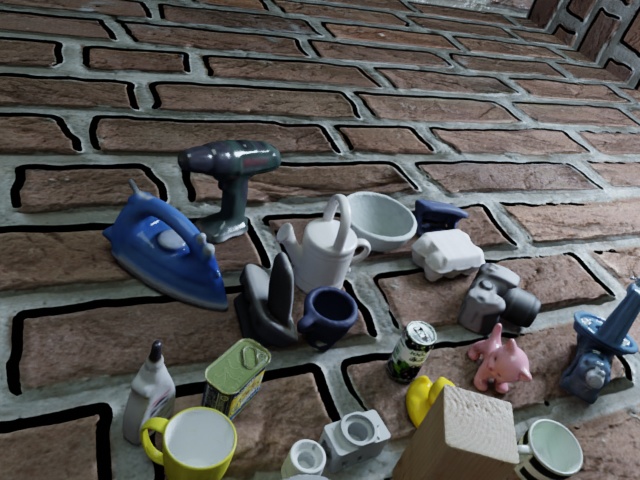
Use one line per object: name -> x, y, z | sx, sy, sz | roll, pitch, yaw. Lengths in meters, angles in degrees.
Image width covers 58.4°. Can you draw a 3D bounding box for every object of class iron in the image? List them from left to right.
iron -> -0.248, 0.005, 0.985 | 0.257, 0.141, 0.119 | 31, 40, 16

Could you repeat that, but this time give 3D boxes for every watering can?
watering can -> 0.010, 0.005, 1.045 | 0.173, 0.194, 0.100 | -13, 47, -33

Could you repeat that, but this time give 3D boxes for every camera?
camera -> 0.358, 0.118, 1.121 | 0.136, 0.101, 0.143 | 27, 39, 12

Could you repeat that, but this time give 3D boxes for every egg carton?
egg carton -> 0.271, 0.032, 1.219 | 0.151, 0.069, 0.107 | -8, 44, -29

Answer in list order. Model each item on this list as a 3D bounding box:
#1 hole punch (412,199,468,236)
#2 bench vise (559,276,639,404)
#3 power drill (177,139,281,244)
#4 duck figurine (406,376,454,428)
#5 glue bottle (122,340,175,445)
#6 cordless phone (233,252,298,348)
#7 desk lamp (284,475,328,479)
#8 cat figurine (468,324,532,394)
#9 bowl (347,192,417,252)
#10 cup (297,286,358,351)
hole punch -> 0.270, -0.061, 1.315 | 0.109, 0.091, 0.101 | 9, 39, -11
bench vise -> 0.523, 0.178, 1.016 | 0.121, 0.220, 0.207 | 18, 38, 0
power drill -> -0.178, -0.100, 1.088 | 0.075, 0.208, 0.230 | 39, 42, 25
duck figurine -> 0.184, 0.251, 0.900 | 0.078, 0.086, 0.104 | -2, 42, -24
glue bottle -> -0.218, 0.190, 0.743 | 0.037, 0.173, 0.078 | 27, 39, 13
cordless phone -> -0.076, 0.073, 0.934 | 0.094, 0.185, 0.147 | -5, 43, -26
desk lamp -> -0.018, 0.374, 0.563 | 0.118, 0.213, 0.203 | 1, 41, -21
cat figurine -> 0.313, 0.203, 0.985 | 0.067, 0.118, 0.127 | 11, 38, -9
bowl -> 0.117, -0.027, 1.225 | 0.167, 0.075, 0.167 | 11, 38, -9
cup -> 0.001, 0.144, 0.951 | 0.091, 0.095, 0.118 | 40, 43, 26
